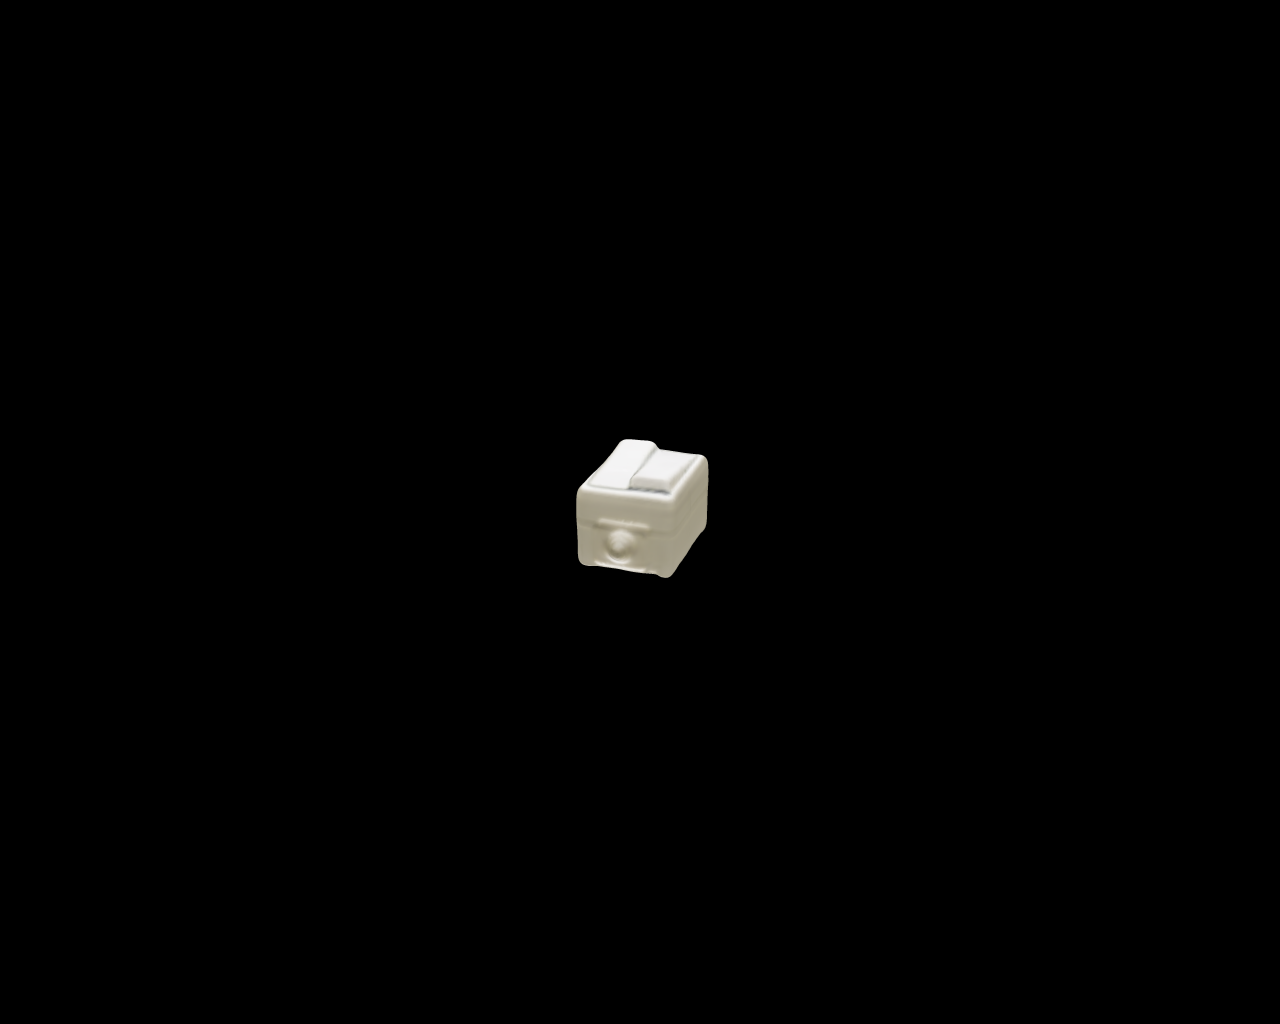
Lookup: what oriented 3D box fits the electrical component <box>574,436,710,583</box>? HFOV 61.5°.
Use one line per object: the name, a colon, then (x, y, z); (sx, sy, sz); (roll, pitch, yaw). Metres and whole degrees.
electrical component: (0.001, -0.003, 0.650); (0.062, 0.061, 0.096); (8, 26, 18)
